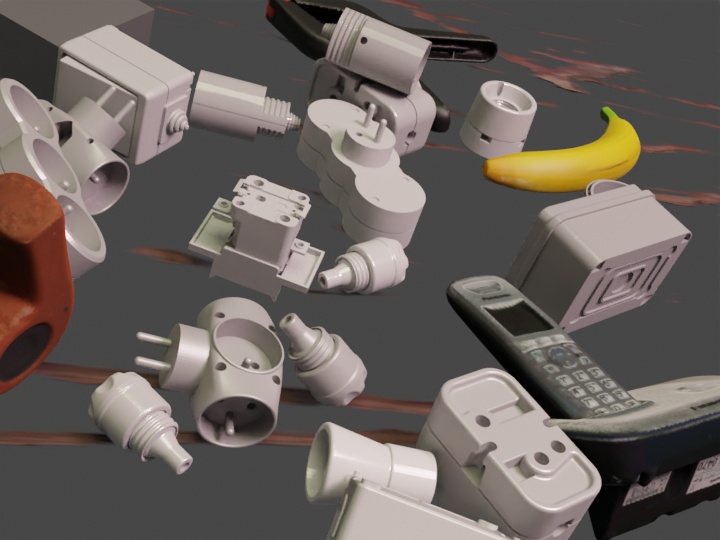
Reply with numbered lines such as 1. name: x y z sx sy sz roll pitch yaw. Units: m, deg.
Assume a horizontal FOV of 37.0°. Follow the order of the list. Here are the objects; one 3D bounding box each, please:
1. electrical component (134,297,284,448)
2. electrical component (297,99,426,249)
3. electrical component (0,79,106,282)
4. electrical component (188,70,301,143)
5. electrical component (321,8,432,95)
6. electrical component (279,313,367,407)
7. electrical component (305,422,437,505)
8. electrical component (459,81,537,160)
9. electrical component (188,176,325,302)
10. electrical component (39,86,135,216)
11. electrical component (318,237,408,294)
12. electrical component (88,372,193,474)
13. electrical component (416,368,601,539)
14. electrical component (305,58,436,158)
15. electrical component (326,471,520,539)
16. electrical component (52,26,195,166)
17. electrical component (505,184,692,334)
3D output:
1. electrical component: -0.086 0.052 0.597 0.079 0.044 0.077 16 37 -21
2. electrical component: 0.004 -0.084 0.782 0.052 0.073 0.138 -6 44 -29
3. electrical component: -0.213 -0.043 0.649 0.138 0.074 0.052 62 10 23
4. electrical component: -0.085 -0.119 0.811 0.081 0.043 0.043 13 38 -8
5. electrical component: 0.009 -0.169 0.822 0.081 0.043 0.043 23 38 4
6. electrical component: -0.024 0.049 0.620 0.061 0.035 0.035 52 28 -27
7. electrical component: 0.008 0.109 0.577 0.065 0.044 0.044 14 38 -16
8. electrical component: 0.117 -0.126 0.905 0.055 0.047 0.055 12 38 -10
9. electrical component: -0.063 -0.022 0.687 0.081 0.063 0.042 21 39 0
10. electrical component: -0.182 -0.088 0.712 0.077 0.043 0.079 37 80 21
11. electrical component: 0.000 0.000 0.711 0.061 0.035 0.035 -17 51 -34
12. electrical component: -0.112 0.082 0.562 0.061 0.035 0.035 40 42 21
13. electrical component: 0.078 0.109 0.591 0.054 0.059 0.095 -14 49 -36
14. electrical component: 0.011 -0.133 0.861 0.095 0.053 0.059 41 42 25
15. electrical component: 0.031 0.143 0.517 0.096 0.061 0.061 21 82 -1
16. electrical component: -0.166 -0.120 0.761 0.096 0.061 0.061 31 39 14
17. electrical component: 0.167 -0.009 0.760 0.113 0.078 0.057 -15 52 -37
